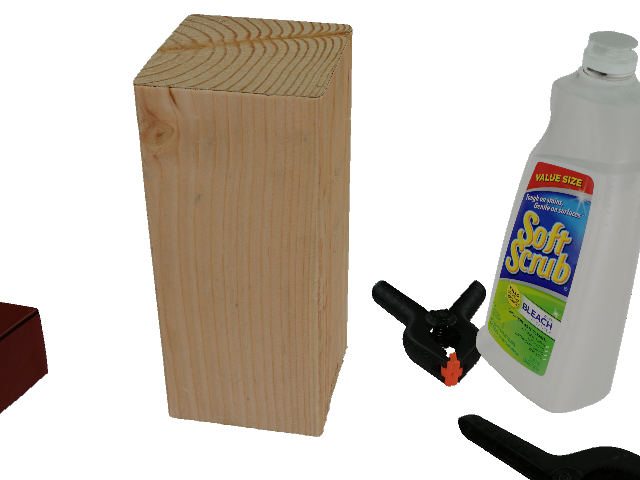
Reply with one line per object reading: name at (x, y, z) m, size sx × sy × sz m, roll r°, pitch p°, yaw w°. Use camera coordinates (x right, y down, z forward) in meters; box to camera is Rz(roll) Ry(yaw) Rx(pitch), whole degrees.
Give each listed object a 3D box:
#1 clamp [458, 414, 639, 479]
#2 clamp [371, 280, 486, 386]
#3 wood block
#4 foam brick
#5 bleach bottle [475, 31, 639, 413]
clamp at (0.195, 0.214, 0.873) m, size 0.210 × 0.036 × 0.164 m, roll 3°, pitch 38°, yaw 24°
clamp at (0.128, 0.085, 1.076) m, size 0.120 × 0.039 × 0.171 m, roll -9°, pitch 32°, yaw -8°
wood block at (-0.035, -0.005, 0.571) m, size 0.091 × 0.206 × 0.090 m, roll 6°, pitch 34°, yaw 10°
foam brick at (-0.229, 0.082, 0.717) m, size 0.053 × 0.051 × 0.078 m, roll 8°, pitch 28°, yaw 24°
bleach bottle at (0.162, -0.014, 0.690) m, size 0.068 × 0.251 × 0.103 m, roll -14°, pitch 35°, yaw -25°
